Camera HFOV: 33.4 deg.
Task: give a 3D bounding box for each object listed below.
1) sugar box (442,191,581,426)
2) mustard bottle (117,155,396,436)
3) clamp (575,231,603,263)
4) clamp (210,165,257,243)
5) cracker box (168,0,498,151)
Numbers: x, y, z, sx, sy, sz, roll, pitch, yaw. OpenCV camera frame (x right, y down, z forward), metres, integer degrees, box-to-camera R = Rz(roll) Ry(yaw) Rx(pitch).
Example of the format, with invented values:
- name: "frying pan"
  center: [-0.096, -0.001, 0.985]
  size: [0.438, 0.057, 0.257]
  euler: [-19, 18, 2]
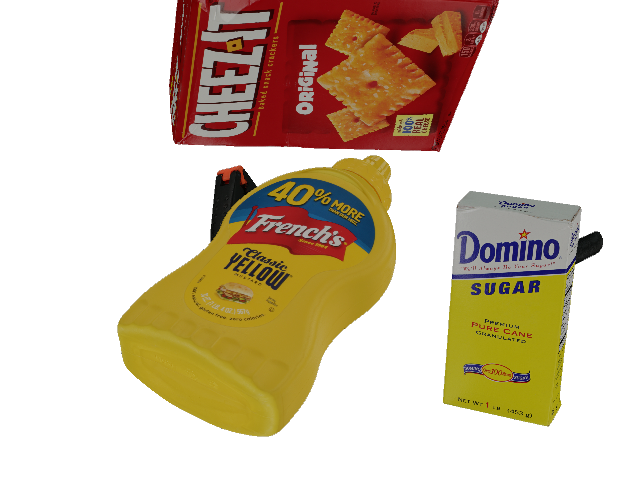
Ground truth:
- name: "sugar box"
  center: [0.151, 0.054, 0.855]
  size: [0.093, 0.176, 0.048]
  euler: [9, 23, 22]
- name: "mustard bottle"
  center: [-0.014, 0.013, 0.570]
  size: [0.096, 0.058, 0.191]
  euler: [20, 47, 24]
- name: "clamp"
  center: [0.207, 0.022, 1.117]
  size: [0.120, 0.039, 0.171]
  euler: [25, 49, 28]
- name: "clamp"
  center: [-0.056, 0.032, 1.029]
  size: [0.036, 0.210, 0.164]
  euler: [-11, 0, 32]
- name: "cracker box"
  center: [0.003, -0.140, 0.776]
  size: [0.213, 0.072, 0.164]
  euler: [0, -35, -13]
